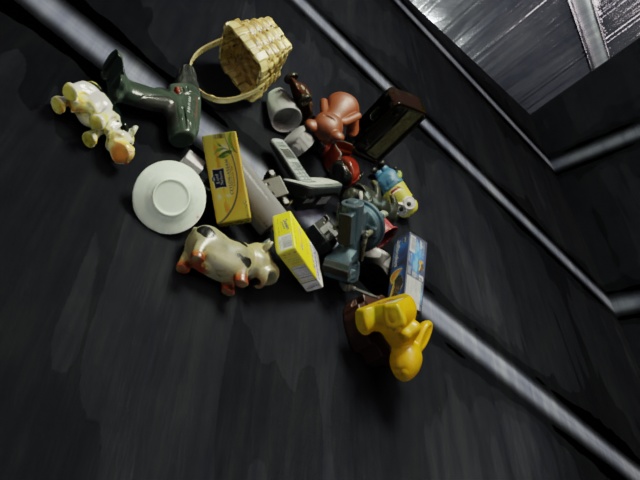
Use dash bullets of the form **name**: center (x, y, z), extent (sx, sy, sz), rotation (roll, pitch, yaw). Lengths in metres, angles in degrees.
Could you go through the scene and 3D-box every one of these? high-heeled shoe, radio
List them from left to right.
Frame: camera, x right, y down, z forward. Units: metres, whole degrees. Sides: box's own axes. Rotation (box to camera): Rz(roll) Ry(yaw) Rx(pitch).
- **high-heeled shoe**: center (0.150, 0.117, 1.326), extent (0.249, 0.086, 0.145), rotation (33, 69, 1)
- **radio**: center (0.191, -0.338, 1.593), extent (0.131, 0.229, 0.073), rotation (13, 48, -38)

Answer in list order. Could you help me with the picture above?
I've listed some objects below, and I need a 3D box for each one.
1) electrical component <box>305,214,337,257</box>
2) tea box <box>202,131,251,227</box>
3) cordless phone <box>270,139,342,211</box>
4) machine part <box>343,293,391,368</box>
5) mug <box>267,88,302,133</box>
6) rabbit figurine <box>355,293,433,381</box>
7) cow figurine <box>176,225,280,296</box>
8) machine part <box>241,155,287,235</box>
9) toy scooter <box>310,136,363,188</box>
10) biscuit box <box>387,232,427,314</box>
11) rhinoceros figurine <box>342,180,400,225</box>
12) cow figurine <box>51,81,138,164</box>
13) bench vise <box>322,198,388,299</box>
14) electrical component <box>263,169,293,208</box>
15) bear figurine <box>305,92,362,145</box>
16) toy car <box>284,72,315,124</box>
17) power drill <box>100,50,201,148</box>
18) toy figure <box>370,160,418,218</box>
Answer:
- **electrical component**: center (-0.003, -0.004, 1.246), extent (0.075, 0.048, 0.119), rotation (54, 33, 2)
- **tea box**: center (-0.179, -0.114, 1.043), extent (0.068, 0.098, 0.169), rotation (-9, 90, -8)
- **cordless phone**: center (-0.044, -0.169, 1.312), extent (0.146, 0.089, 0.184), rotation (-11, 65, -52)
- **machine part**: center (0.132, 0.202, 1.218), extent (0.179, 0.056, 0.179), rotation (29, 41, -29)
- **mug**: center (-0.093, -0.340, 1.405), extent (0.109, 0.081, 0.107), rotation (42, 23, -54)
- **rabbit figurine**: center (0.166, 0.207, 1.135), extent (0.162, 0.122, 0.173), rotation (-6, 78, -57)
- **cow figurine**: center (-0.161, 0.034, 1.008), extent (0.194, 0.085, 0.127), rotation (29, 48, -29)
- **machine part**: center (-0.148, -0.096, 1.133), extent (0.243, 0.079, 0.079), rotation (53, 35, -3)
- **toy scooter**: center (0.062, -0.219, 1.473), extent (0.135, 0.075, 0.184), rotation (-8, 56, -48)
- **biscuit box**: center (0.207, 0.081, 1.274), extent (0.059, 0.063, 0.203), rotation (30, 52, -23)
- **rhinoceros figurine**: center (0.138, -0.098, 1.473), extent (0.190, 0.073, 0.112), rotation (24, 55, -37)
- **cow figurine**: center (-0.388, -0.212, 0.971), extent (0.167, 0.068, 0.098), rotation (48, 30, -9)
- **bench vise**: center (0.097, -0.002, 1.230), extent (0.240, 0.129, 0.223), rotation (-34, 121, -53)
- **electrical component**: center (-0.104, -0.108, 1.223), extent (0.078, 0.045, 0.102), rotation (-28, 79, -24)
- **bear figurine**: center (0.036, -0.301, 1.420), extent (0.120, 0.131, 0.196), rotation (20, 50, 6)
- **toy car**: center (-0.046, -0.374, 1.427), extent (0.089, 0.053, 0.202), rotation (62, -1, 12)
- **power drill**: center (-0.338, -0.306, 1.104), extent (0.207, 0.086, 0.232), rotation (20, 49, -48)
- **toy figure**: center (0.226, -0.150, 1.602), extent (0.089, 0.082, 0.180), rotation (-23, 77, -53)
